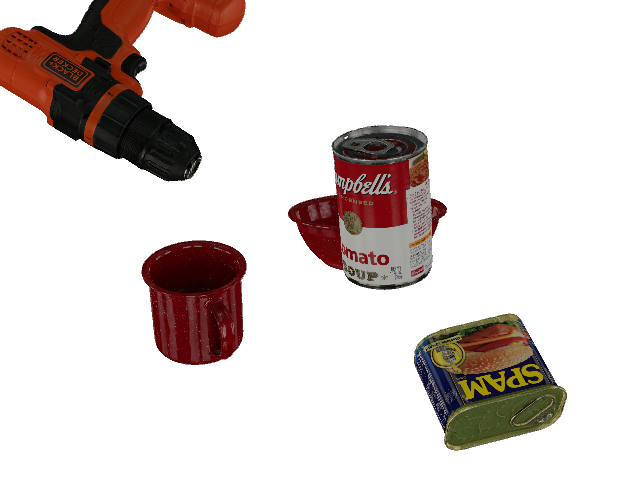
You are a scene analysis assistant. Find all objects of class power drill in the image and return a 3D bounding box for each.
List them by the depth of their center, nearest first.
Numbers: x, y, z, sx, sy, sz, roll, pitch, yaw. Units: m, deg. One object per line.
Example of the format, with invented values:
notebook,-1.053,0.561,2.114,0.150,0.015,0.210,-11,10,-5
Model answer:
power drill,-0.137,-0.146,0.834,0.184,0.187,0.057,32,-35,5

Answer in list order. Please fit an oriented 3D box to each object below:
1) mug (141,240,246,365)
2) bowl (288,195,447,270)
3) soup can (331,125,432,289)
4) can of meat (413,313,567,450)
mug,-0.105,0.063,0.954,0.093,0.081,0.117,-18,35,-27
bowl,0.049,-0.006,1.086,0.162,0.055,0.162,-3,14,0
soup can,0.046,-0.024,0.773,0.068,0.102,0.068,-4,26,2
can of meat,0.135,0.113,0.870,0.102,0.057,0.084,-12,47,-11
